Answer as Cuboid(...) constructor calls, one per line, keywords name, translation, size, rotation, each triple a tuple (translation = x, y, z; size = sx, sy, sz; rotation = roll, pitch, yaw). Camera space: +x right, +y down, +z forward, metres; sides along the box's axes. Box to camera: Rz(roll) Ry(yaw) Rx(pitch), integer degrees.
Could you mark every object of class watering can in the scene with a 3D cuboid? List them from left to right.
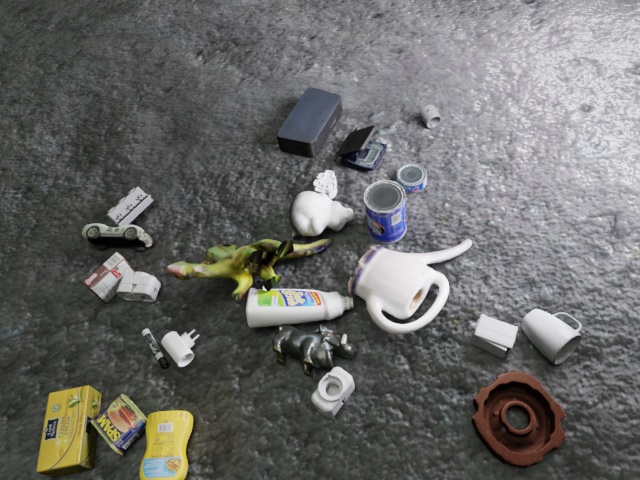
Cuboid(name="watering can", translation=(0.211, 0.079, 1.236), size=(0.226, 0.101, 0.354), rotation=(25, 50, 24))

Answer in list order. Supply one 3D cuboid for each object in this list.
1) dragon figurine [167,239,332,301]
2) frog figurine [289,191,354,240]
Cuboid(name="dragon figurine", translation=(-0.188, 0.037, 1.303), size=(0.244, 0.120, 0.414), rotation=(18, 25, 41))
Cuboid(name="frog figurine", translation=(0.004, -0.068, 1.361), size=(0.159, 0.120, 0.140), rotation=(-2, 35, 22))
